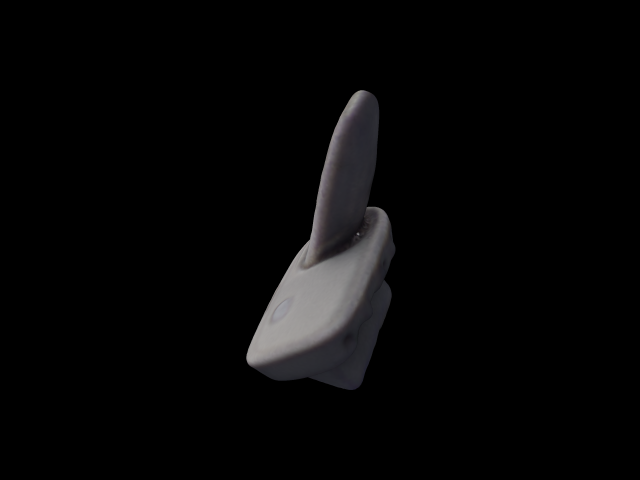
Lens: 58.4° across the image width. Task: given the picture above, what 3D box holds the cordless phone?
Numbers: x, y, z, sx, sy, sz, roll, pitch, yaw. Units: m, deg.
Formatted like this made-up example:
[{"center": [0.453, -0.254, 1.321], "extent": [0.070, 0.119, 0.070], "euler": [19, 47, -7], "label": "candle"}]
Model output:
[{"center": [0.004, 0.001, 0.400], "extent": [0.094, 0.185, 0.147], "euler": [10, 43, 11], "label": "cordless phone"}]
